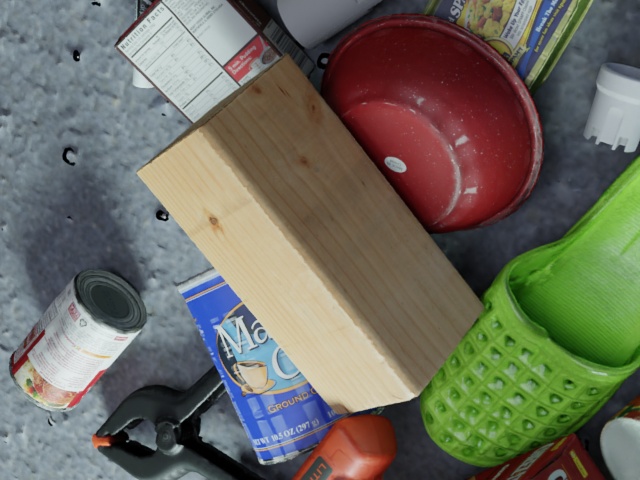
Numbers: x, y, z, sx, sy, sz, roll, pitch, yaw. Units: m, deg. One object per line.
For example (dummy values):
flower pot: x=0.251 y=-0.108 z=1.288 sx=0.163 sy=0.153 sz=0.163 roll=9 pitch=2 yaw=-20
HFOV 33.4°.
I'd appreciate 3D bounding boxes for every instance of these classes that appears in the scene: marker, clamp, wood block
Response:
marker: x=-0.128 y=-0.173 z=0.790 sx=0.020 sy=0.020 sz=0.121 roll=16 pitch=117 yaw=21
clamp: x=-0.105 y=0.161 z=0.844 sx=0.172 sy=0.039 sz=0.120 roll=-21 pitch=74 yaw=31
wood block: x=-0.005 y=0.001 z=0.674 sx=0.206 sy=0.090 sz=0.091 roll=51 pitch=144 yaw=-11

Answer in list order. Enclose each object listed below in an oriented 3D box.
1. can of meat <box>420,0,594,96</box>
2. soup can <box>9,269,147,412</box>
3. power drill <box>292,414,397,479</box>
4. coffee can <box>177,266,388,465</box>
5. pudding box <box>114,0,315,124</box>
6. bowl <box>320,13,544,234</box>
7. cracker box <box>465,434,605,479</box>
can of meat: x=0.117 y=-0.144 z=0.677 sx=0.084 sy=0.057 sz=0.102 roll=34 pitch=112 yaw=13
soup can: x=-0.194 y=0.080 z=0.855 sx=0.068 sy=0.068 sz=0.102 roll=47 pitch=114 yaw=9
power drill: x=0.054 y=0.202 z=0.660 sx=0.185 sy=0.057 sz=0.188 roll=-55 pitch=48 yaw=25
coffee can: x=-0.026 y=0.073 z=0.759 sx=0.103 sy=0.102 sz=0.140 roll=-25 pitch=90 yaw=26
pudding box: x=-0.075 y=-0.131 z=0.756 sx=0.090 sy=0.039 sz=0.113 roll=-38 pitch=104 yaw=27
bowl: x=0.058 y=-0.060 z=0.687 sx=0.162 sy=0.055 sz=0.162 roll=19 pitch=133 yaw=22
cracker box: x=0.122 y=0.244 z=0.713 sx=0.214 sy=0.071 sz=0.164 roll=-37 pitch=84 yaw=45
